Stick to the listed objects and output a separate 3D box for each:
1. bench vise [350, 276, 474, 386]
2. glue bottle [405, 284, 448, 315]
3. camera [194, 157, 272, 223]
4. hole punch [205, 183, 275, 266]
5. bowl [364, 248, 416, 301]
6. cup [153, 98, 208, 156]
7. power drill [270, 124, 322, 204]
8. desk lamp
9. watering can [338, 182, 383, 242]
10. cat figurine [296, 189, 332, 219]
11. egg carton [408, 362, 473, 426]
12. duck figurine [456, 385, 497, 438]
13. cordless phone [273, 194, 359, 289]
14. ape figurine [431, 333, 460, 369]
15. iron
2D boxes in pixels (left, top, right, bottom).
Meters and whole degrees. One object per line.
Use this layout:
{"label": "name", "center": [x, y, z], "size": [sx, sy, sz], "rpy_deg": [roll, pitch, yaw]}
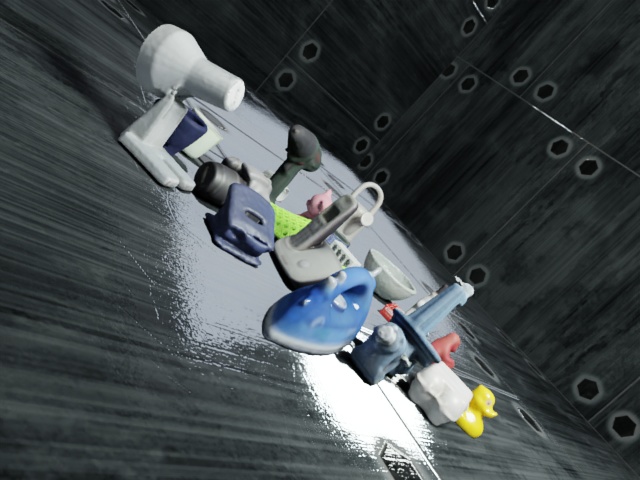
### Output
{"label": "bench vise", "center": [0.170, 0.155, 0.961], "size": [0.121, 0.219, 0.208], "rpy_deg": [45, 12, 10]}
{"label": "glue bottle", "center": [0.202, 0.154, 1.187], "size": [0.037, 0.173, 0.078], "rpy_deg": [47, 12, 19]}
{"label": "camera", "center": [-0.168, -0.110, 1.078], "size": [0.137, 0.100, 0.142], "rpy_deg": [29, 18, -49]}
{"label": "hole punch", "center": [-0.122, -0.026, 0.957], "size": [0.109, 0.091, 0.101], "rpy_deg": [33, 15, -39]}
{"label": "bowl", "center": [0.168, 0.104, 1.493], "size": [0.168, 0.074, 0.167], "rpy_deg": [41, 12, -10]}
{"label": "cup", "center": [-0.279, -0.206, 1.063], "size": [0.091, 0.095, 0.118], "rpy_deg": [50, 13, 30]}
{"label": "power drill", "center": [-0.077, -0.157, 1.278], "size": [0.075, 0.208, 0.230], "rpy_deg": [45, 12, 9]}
{"label": "desk lamp", "center": [-0.241, -0.229, 0.978], "size": [0.203, 0.213, 0.118], "rpy_deg": [45, 12, 11]}
{"label": "watering can", "center": [0.106, -0.078, 1.636], "size": [0.101, 0.194, 0.172], "rpy_deg": [31, 16, -45]}
{"label": "cat figurine", "center": [0.001, -0.076, 1.471], "size": [0.067, 0.117, 0.128], "rpy_deg": [47, 12, 19]}
{"label": "egg carton", "center": [0.223, 0.283, 1.056], "size": [0.107, 0.069, 0.151], "rpy_deg": [47, 12, 17]}
{"label": "duck figurine", "center": [0.301, 0.323, 1.130], "size": [0.104, 0.086, 0.078], "rpy_deg": [49, 13, 27]}
{"label": "cordless phone", "center": [0.010, 0.004, 1.053], "size": [0.094, 0.185, 0.147], "rpy_deg": [33, 15, -40]}
{"label": "ape figurine", "center": [0.285, 0.252, 1.313], "size": [0.076, 0.092, 0.077], "rpy_deg": [39, 12, -19]}
{"label": "iron", "center": [0.018, 0.091, 0.880], "size": [0.118, 0.141, 0.259], "rpy_deg": [46, 12, 16]}
